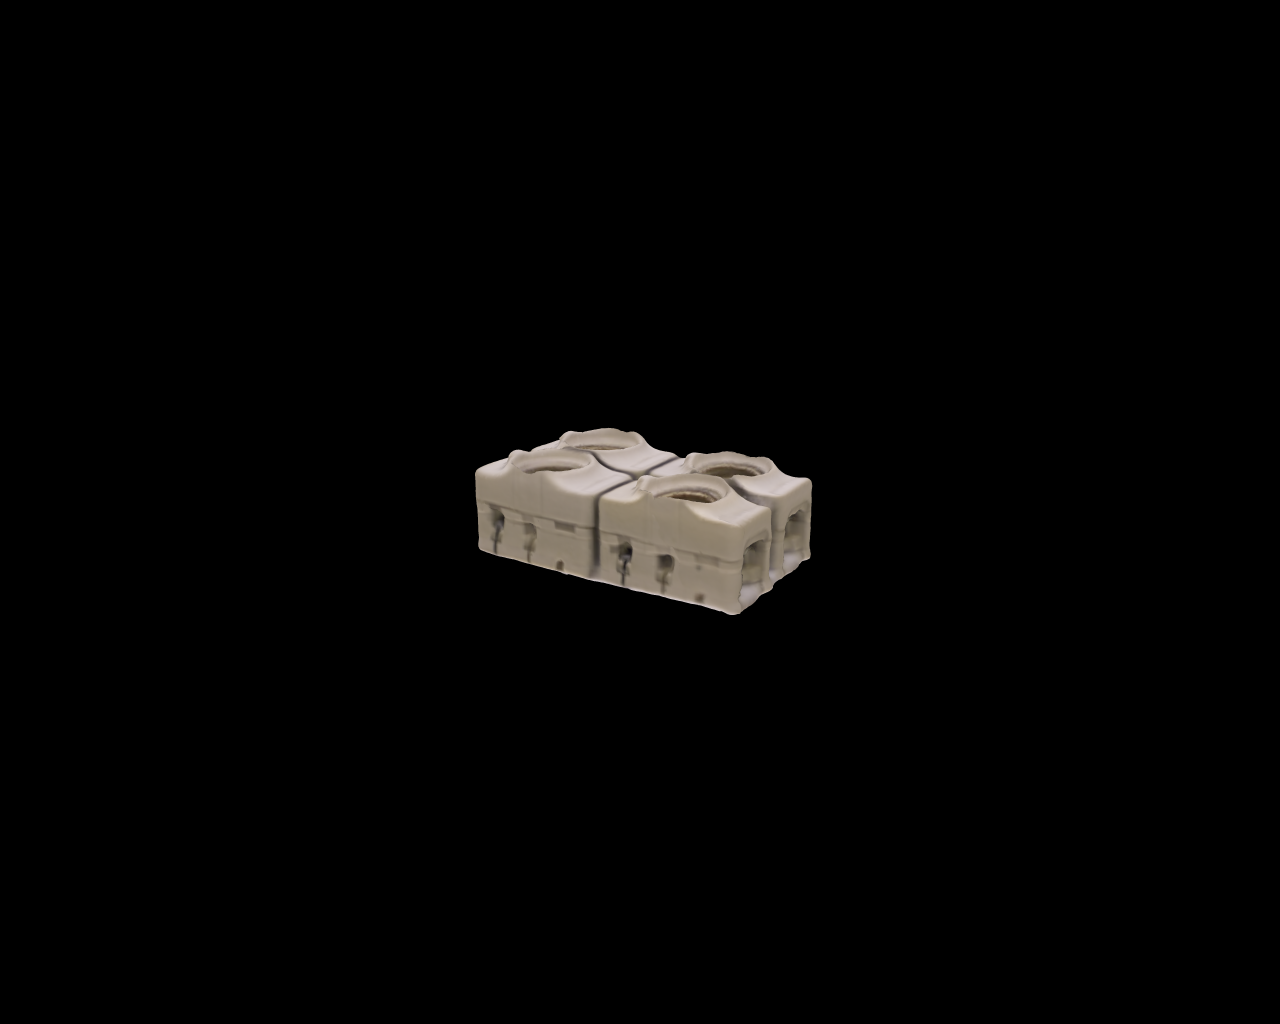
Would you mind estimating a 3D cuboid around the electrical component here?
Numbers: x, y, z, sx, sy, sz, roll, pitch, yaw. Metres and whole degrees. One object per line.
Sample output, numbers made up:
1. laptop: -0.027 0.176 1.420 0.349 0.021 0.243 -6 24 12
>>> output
1. electrical component: 0.001 -0.003 0.650 0.186 0.060 0.105 12 23 31
